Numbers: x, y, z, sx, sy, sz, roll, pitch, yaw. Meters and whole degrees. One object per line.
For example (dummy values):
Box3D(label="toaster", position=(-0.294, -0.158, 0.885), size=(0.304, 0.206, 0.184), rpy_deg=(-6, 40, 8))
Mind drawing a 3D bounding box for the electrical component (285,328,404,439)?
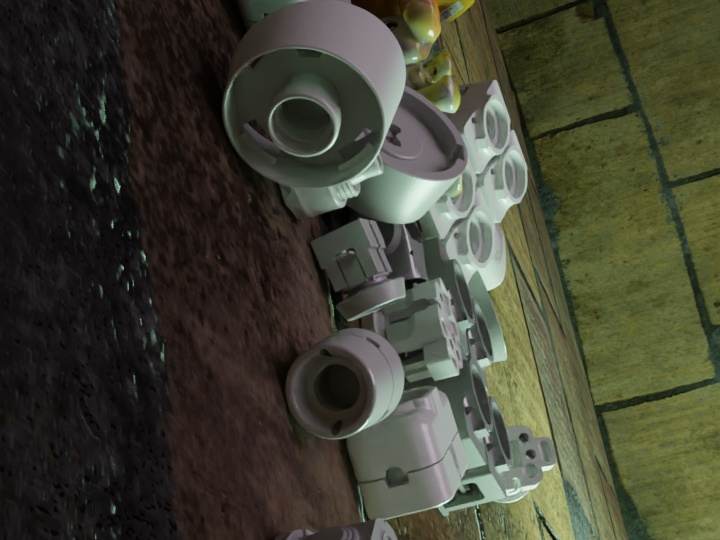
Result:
Box3D(label="electrical component", position=(-0.009, 0.061, 0.574), size=(0.047, 0.055, 0.055), rpy_deg=(-13, 86, -73))

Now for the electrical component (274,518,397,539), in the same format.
Box3D(label="electrical component", position=(-0.007, 0.152, 0.476), size=(0.080, 0.051, 0.080), rpy_deg=(-17, 90, -76))

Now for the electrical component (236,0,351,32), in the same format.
Box3D(label="electrical component", position=(-0.040, -0.185, 0.695), size=(0.059, 0.054, 0.095), rpy_deg=(74, 27, -47))

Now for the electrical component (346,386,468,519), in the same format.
Box3D(label="electrical component", position=(0.029, 0.108, 0.663), size=(0.095, 0.054, 0.059), rpy_deg=(-22, 95, -76))

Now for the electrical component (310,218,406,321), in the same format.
Box3D(label="electrical component", position=(0.000, 0.000, 0.701), size=(0.055, 0.048, 0.066), rpy_deg=(67, 13, 6))

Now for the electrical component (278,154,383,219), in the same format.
Box3D(label="electrical component", position=(-0.017, -0.059, 0.665), size=(0.043, 0.062, 0.043), rpy_deg=(-17, 90, -76))

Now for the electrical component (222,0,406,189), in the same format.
Box3D(label="electrical component", position=(-0.026, -0.096, 0.600), size=(0.064, 0.099, 0.099), rpy_deg=(-79, 150, -51))

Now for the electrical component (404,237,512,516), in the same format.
Box3D(label="electrical component", position=(0.067, 0.078, 0.835), size=(0.105, 0.060, 0.186), rpy_deg=(58, 20, -46))

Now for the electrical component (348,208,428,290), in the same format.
Box3D(label="electrical component", position=(0.014, -0.025, 0.789), size=(0.079, 0.043, 0.077), rpy_deg=(24, 49, -68))

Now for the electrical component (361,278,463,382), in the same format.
Box3D(label="electrical component", position=(0.036, 0.046, 0.761), size=(0.078, 0.057, 0.058), rpy_deg=(-92, 160, -47))

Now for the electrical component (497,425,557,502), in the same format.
Box3D(label="electrical component", position=(0.128, 0.172, 0.948), size=(0.057, 0.078, 0.058), rpy_deg=(94, -14, -66))

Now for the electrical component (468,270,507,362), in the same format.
Box3D(label="electrical component", position=(0.101, 0.042, 1.005), size=(0.099, 0.064, 0.099), rpy_deg=(-17, 90, -76))

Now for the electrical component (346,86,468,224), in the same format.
Box3D(label="electrical component", position=(0.014, -0.080, 0.753), size=(0.108, 0.060, 0.108), rpy_deg=(21, 39, -18))

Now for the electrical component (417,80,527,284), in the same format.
Box3D(label="electrical component", position=(0.089, -0.078, 0.968), size=(0.186, 0.060, 0.105), rpy_deg=(-57, 133, -42))
